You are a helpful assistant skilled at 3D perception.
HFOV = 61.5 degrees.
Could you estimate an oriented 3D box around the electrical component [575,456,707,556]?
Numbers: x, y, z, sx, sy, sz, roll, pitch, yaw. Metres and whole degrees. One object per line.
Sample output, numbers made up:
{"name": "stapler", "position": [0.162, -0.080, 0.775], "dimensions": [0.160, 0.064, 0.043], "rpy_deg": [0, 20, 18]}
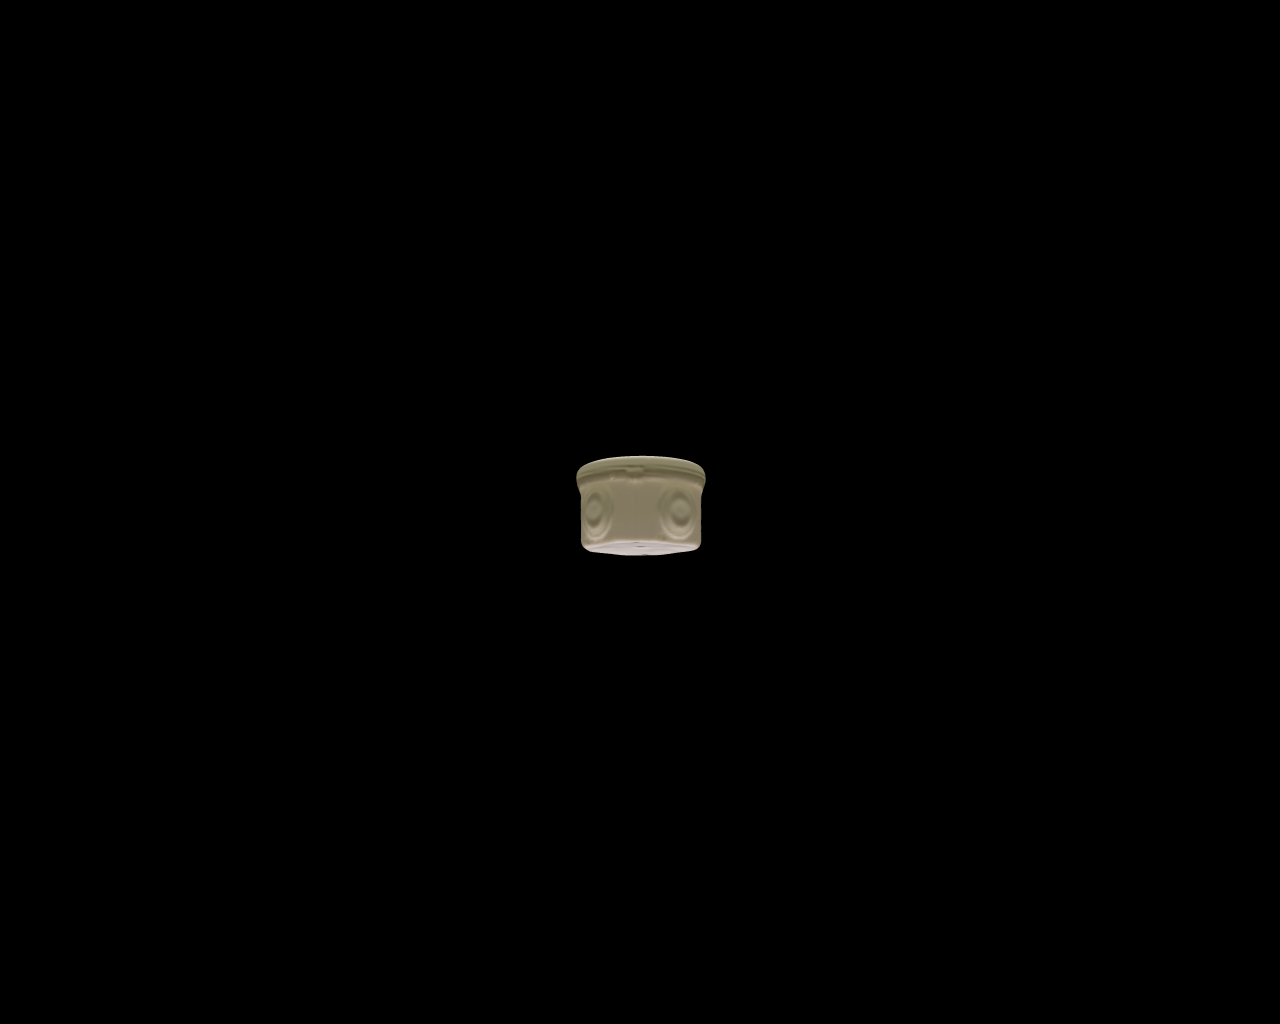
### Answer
{"name": "electrical component", "position": [0.001, -0.003, 0.650], "dimensions": [0.080, 0.051, 0.080], "rpy_deg": [0, -10, 0]}
